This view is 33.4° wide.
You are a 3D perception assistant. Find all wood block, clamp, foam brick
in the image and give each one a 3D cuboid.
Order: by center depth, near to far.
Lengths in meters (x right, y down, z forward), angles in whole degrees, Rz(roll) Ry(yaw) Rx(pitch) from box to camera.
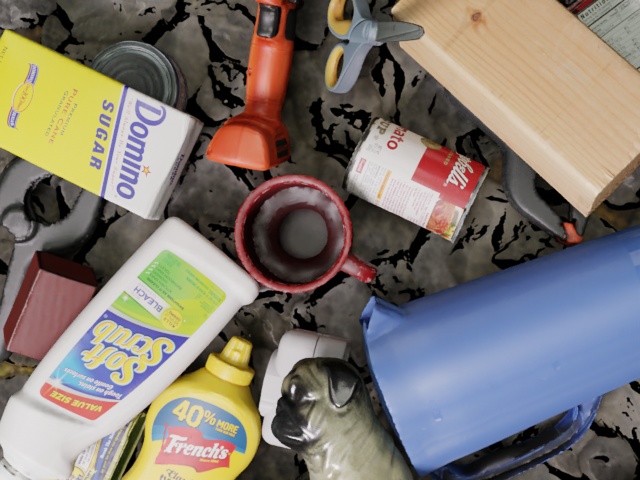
[{"bbox_3d":[0.162,-0.126,0.813,0.091,0.090,0.206,-45,77,1],"label":"wood block"},{"bbox_3d":[0.170,-0.077,0.870,0.120,0.039,0.171,-10,82,13],"label":"clamp"},{"bbox_3d":[-0.226,0.057,0.894,0.051,0.053,0.078,21,100,-23],"label":"foam brick"},{"bbox_3d":[-0.255,-0.003,0.925,0.210,0.036,0.164,-32,95,2],"label":"clamp"}]

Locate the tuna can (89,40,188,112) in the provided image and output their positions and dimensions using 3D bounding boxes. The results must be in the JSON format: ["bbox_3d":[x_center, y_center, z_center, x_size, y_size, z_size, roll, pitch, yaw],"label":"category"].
[{"bbox_3d":[-0.159,-0.127,0.916,0.086,0.033,0.086,0,88,7],"label":"tuna can"}]

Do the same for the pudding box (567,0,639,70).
[{"bbox_3d":[0.259,-0.161,0.842,0.090,0.039,0.113,-36,104,6],"label":"pudding box"}]

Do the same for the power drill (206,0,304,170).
[{"bbox_3d":[-0.043,-0.152,0.836,0.057,0.184,0.188,13,100,8],"label":"power drill"}]

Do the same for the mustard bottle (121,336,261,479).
[{"bbox_3d":[-0.103,0.170,0.891,0.096,0.058,0.191,24,92,-2],"label":"mustard bottle"}]

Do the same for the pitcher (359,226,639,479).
[{"bbox_3d":[0.163,0.089,0.831,0.243,0.149,0.145,-22,64,4],"label":"pitcher"}]

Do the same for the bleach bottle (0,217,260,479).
[{"bbox_3d":[-0.164,0.105,0.859,0.102,0.068,0.250,39,77,-3],"label":"bleach bottle"}]

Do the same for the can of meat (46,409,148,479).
[{"bbox_3d":[-0.204,0.171,0.907,0.084,0.057,0.102,25,92,5],"label":"can of meat"}]

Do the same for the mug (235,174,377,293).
[{"bbox_3d":[-0.006,0.001,0.869,0.117,0.081,0.093,27,92,7],"label":"mug"}]

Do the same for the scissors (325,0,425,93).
[{"bbox_3d":[0.036,-0.143,0.825,0.016,0.202,0.096,4,114,-18],"label":"scissors"}]

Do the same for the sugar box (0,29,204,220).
[{"bbox_3d":[-0.195,-0.094,0.878,0.176,0.048,0.093,25,93,9],"label":"sugar box"}]

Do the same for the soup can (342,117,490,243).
[{"bbox_3d":[0.077,-0.049,0.866,0.102,0.068,0.068,26,93,7],"label":"soup can"}]
